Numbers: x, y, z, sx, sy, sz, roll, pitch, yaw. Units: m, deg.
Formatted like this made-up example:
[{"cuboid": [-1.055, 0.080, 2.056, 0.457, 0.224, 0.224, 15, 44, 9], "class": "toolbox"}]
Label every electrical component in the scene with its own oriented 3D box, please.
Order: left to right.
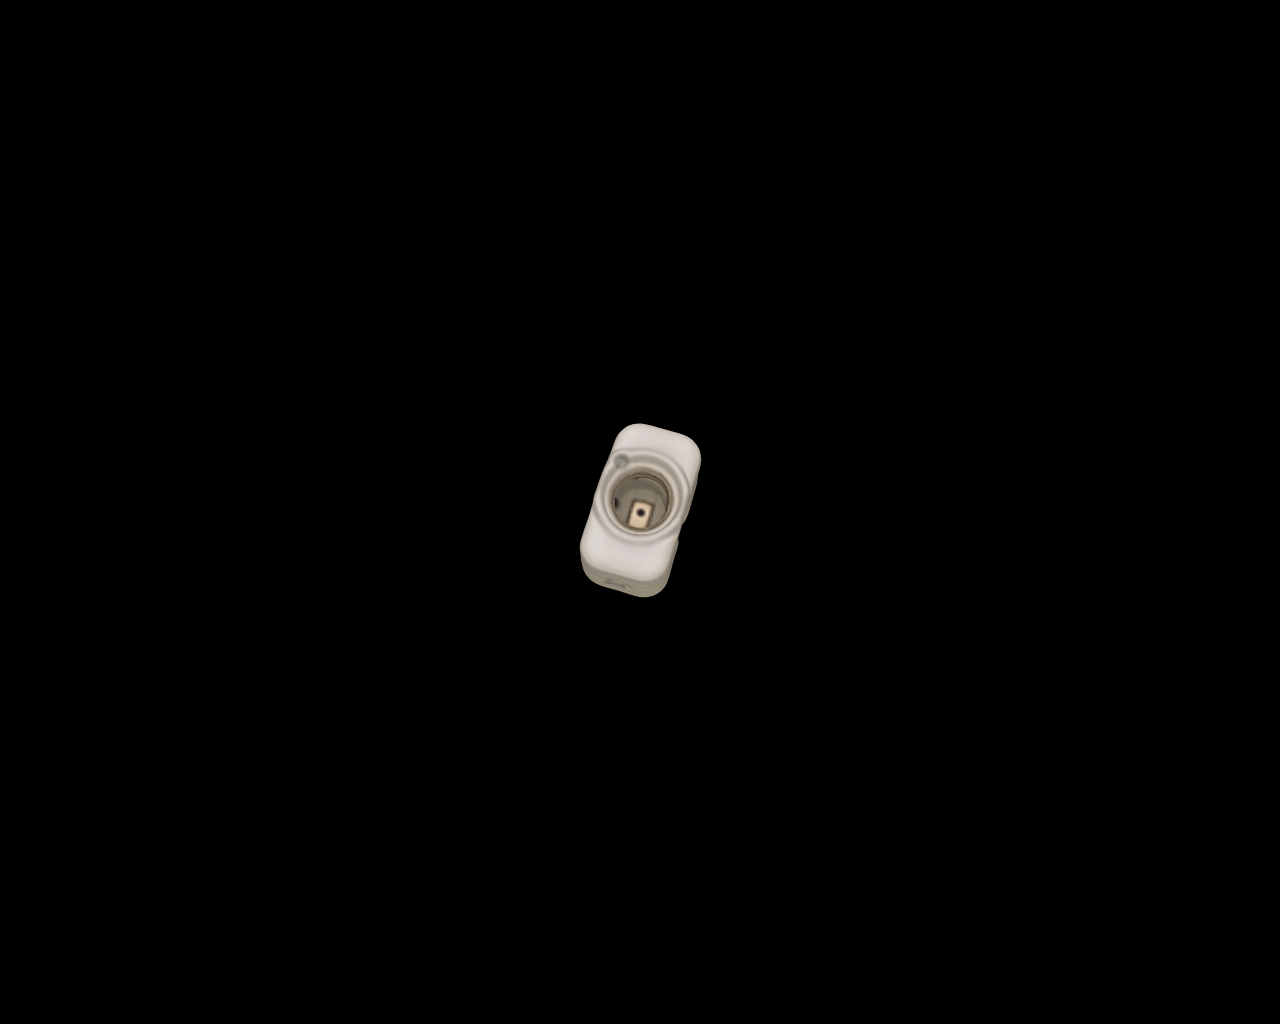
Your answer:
[{"cuboid": [0.001, -0.003, 0.650, 0.054, 0.095, 0.059, 17, -15, 5], "class": "electrical component"}]
